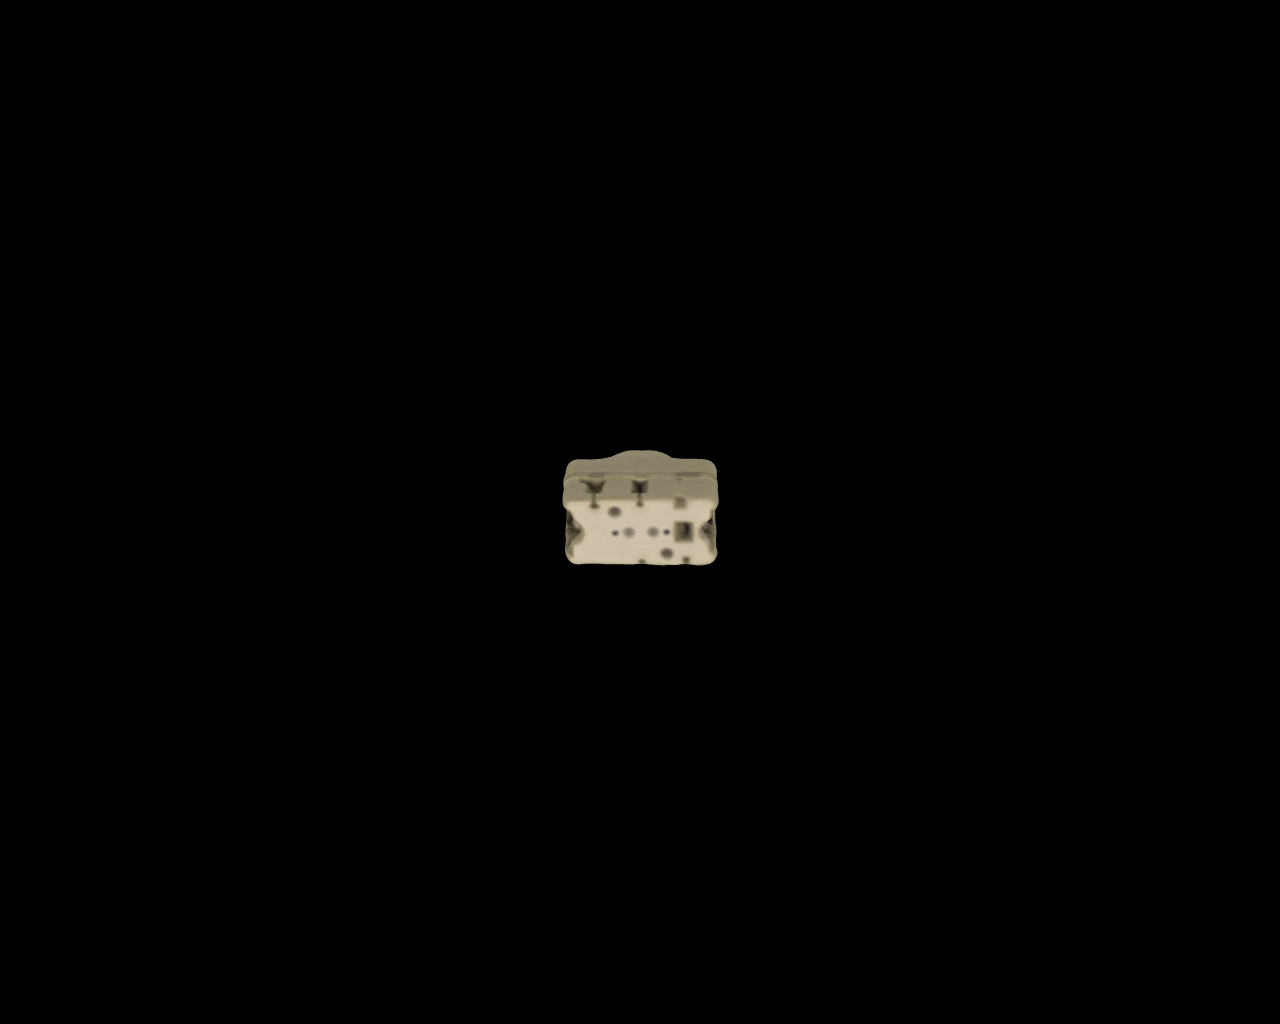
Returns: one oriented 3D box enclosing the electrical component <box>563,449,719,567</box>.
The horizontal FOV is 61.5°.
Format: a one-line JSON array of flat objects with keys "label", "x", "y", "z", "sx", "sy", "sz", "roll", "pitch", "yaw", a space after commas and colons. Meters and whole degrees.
[{"label": "electrical component", "x": 0.001, "y": -0.003, "z": 0.650, "sx": 0.089, "sy": 0.050, "sz": 0.056, "roll": 0, "pitch": 32, "yaw": 0}]
